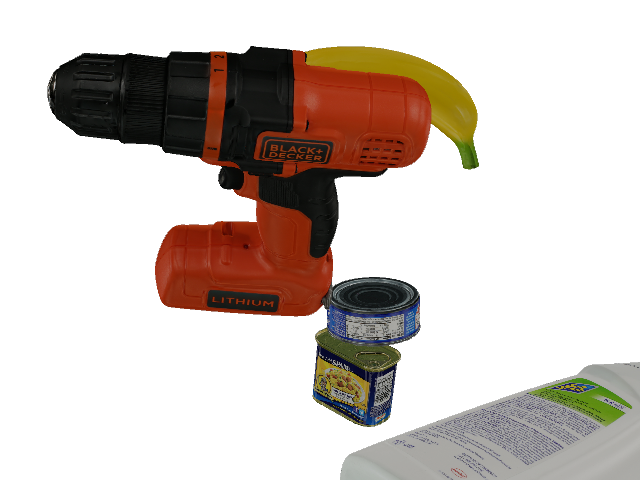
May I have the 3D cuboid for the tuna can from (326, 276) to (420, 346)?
[{"bbox_3d":[0.048,0.063,0.968,0.086,0.034,0.086,-1,19,0],"label":"tuna can"}]

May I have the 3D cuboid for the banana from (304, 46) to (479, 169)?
[{"bbox_3d":[0.035,-0.102,0.748,0.197,0.069,0.037,11,-2,-20],"label":"banana"}]

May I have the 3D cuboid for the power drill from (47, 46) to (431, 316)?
[{"bbox_3d":[-0.048,-0.027,0.572,0.184,0.057,0.188,5,-32,-7],"label":"power drill"}]

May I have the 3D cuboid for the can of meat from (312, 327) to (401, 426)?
[{"bbox_3d":[0.039,0.157,1.235,0.102,0.084,0.057,24,31,36],"label":"can of meat"}]

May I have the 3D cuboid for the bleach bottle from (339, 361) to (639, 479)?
[{"bbox_3d":[0.136,0.119,0.589,0.250,0.068,0.103,-14,24,-34],"label":"bleach bottle"}]
